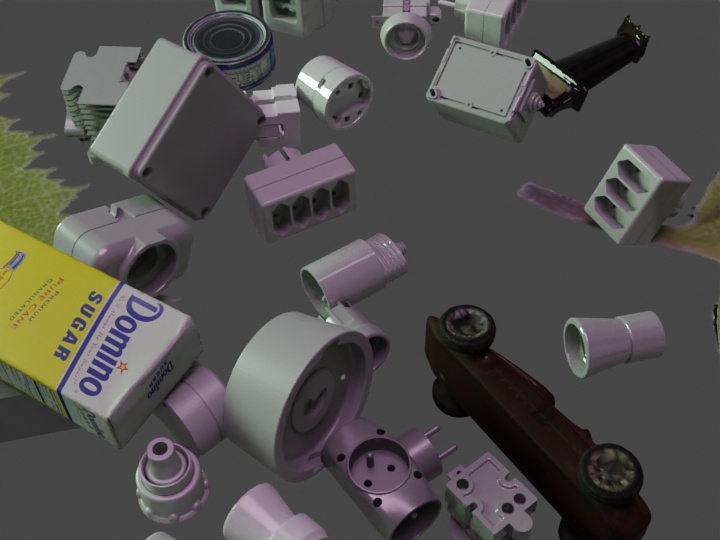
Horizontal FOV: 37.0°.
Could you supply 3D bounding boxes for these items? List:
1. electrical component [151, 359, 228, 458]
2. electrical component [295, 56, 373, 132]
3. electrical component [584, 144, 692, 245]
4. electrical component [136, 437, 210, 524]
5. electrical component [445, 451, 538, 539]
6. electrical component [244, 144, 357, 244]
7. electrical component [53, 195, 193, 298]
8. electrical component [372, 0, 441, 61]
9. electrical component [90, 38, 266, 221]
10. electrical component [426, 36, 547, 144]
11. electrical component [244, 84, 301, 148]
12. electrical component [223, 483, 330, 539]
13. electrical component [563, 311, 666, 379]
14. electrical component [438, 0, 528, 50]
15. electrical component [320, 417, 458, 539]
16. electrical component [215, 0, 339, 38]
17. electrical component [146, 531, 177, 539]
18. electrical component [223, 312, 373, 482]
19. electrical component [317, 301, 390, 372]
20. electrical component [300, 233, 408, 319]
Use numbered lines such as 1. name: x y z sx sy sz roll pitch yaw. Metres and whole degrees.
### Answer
1. electrical component: -0.153 0.082 0.754 0.074 0.052 0.138 -35 57 -24
2. electrical component: -0.024 -0.157 0.952 0.055 0.055 0.047 -34 52 -23
3. electrical component: 0.232 -0.059 0.854 0.077 0.065 0.047 -2 42 -38
4. electrical component: -0.126 0.133 0.703 0.048 0.062 0.048 -1 49 1
5. electrical component: 0.081 0.154 0.680 0.048 0.055 0.066 -33 56 -23
6. electrical component: -0.056 -0.075 0.887 0.083 0.047 0.075 -22 52 -16
7. electrical component: -0.177 -0.014 0.820 0.059 0.053 0.095 35 37 28
8. electrical component: 0.044 -0.229 1.015 0.066 0.048 0.055 0 42 3
9. electrical component: -0.142 -0.109 0.858 0.056 0.109 0.108 29 85 27
10. electrical component: 0.117 -0.151 0.926 0.096 0.061 0.061 22 85 25
11. electrical component: -0.082 -0.133 0.938 0.055 0.048 0.066 -6 43 -9
12. electrical component: -0.052 0.169 0.681 0.055 0.045 0.045 34 59 27
13. electrical component: 0.185 0.051 0.774 0.065 0.044 0.044 -9 50 -11
14. electrical component: 0.114 -0.254 1.031 0.076 0.047 0.083 17 52 17
15. electrical component: 0.028 0.130 0.711 0.079 0.044 0.077 -30 55 -21
16. electrical component: -0.058 -0.315 1.082 0.105 0.060 0.186 19 53 17
17. electrical component: -0.108 0.194 0.665 0.078 0.040 0.040 25 55 21
18. electrical component: -0.046 0.080 0.719 0.060 0.108 0.108 23 54 28
19. electrical component: -0.007 0.049 0.785 0.040 0.040 0.046 -28 48 -20
20. electrical component: 0.000 0.000 0.823 0.081 0.043 0.043 -28 54 -19
